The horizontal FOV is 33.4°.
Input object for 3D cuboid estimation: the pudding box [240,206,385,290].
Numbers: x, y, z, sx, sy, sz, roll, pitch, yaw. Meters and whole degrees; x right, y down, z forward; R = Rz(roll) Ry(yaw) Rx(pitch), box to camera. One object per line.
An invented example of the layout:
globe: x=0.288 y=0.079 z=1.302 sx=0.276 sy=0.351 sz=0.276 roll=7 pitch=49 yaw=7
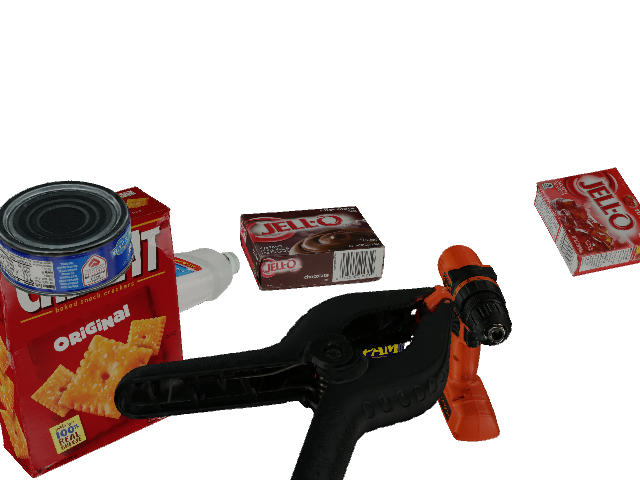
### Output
pudding box: x=-0.009 y=0.005 z=0.947 sx=0.113 sy=0.039 sz=0.090 roll=-3 pitch=27 yaw=-15

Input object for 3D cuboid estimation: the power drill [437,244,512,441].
power drill: x=0.165 y=0.118 z=1.146 sx=0.057 sy=0.188 sz=0.184 roll=-2 pitch=23 yaw=-4

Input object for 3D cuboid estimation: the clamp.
clamp: x=0.007 y=0.071 z=0.484 sx=0.171 sy=0.039 sz=0.120 roll=-22 pitch=48 yaw=-28

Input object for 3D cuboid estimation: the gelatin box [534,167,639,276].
gelatin box: x=0.227 y=-0.017 z=0.880 sx=0.073 sy=0.089 sz=0.030 roll=-11 pitch=-42 yaw=-9

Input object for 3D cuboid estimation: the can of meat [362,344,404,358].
can of meat: x=0.061 y=0.152 z=1.415 sx=0.102 sy=0.084 sz=0.057 roll=-6 pitch=26 yaw=-21

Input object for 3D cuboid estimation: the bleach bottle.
bleach bottle: x=-0.196 y=0.052 z=1.220 sx=0.103 sy=0.068 sz=0.250 roll=22 pitch=27 yaw=36

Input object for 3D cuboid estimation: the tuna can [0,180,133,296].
tuna can: x=-0.163 y=-0.003 z=0.681 sx=0.086 sy=0.034 sz=0.086 roll=2 pitch=35 yaw=-1

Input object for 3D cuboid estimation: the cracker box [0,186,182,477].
cracker box: x=-0.207 y=0.079 z=0.941 sx=0.163 sy=0.214 sz=0.072 roll=-20 pitch=32 yaw=-34
